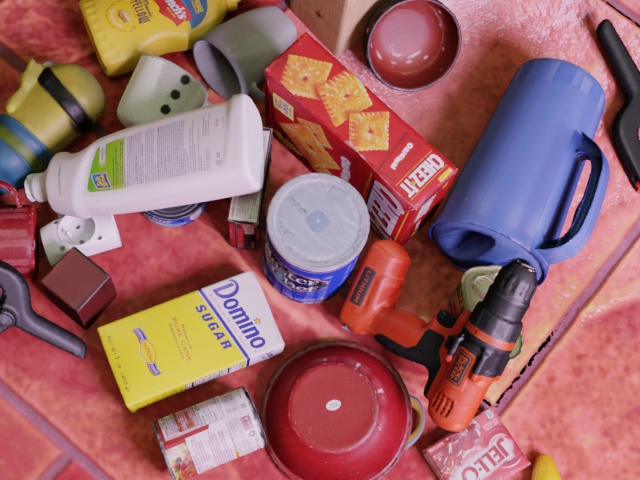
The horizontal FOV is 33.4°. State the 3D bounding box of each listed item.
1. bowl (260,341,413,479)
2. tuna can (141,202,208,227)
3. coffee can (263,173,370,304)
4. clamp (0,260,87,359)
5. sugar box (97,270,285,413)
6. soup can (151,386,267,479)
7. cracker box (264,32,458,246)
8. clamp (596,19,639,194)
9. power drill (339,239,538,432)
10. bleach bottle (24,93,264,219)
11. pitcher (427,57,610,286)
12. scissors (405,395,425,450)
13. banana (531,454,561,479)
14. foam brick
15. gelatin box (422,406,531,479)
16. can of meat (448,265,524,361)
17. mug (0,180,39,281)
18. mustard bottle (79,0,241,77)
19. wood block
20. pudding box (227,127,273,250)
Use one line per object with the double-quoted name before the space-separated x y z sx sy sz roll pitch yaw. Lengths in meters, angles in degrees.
"bowl" 0.015 0.177 1.098 0.162 0.055 0.162 -1 72 4
"tuna can" -0.164 -0.058 1.179 0.086 0.034 0.086 1 73 -4
"coffee can" -0.007 0.001 1.118 0.102 0.140 0.103 1 73 -4
"clamp" -0.330 0.088 1.084 0.120 0.039 0.171 -39 114 -14
"sugar box" -0.135 0.105 1.125 0.176 0.048 0.093 -22 76 -10
"soup can" -0.113 0.198 1.087 0.102 0.068 0.068 -21 76 -11
"cracker box" 0.034 -0.098 1.140 0.072 0.164 0.214 -43 81 -13
"clamp" 0.404 -0.154 1.253 0.164 0.036 0.210 6 75 -4
"power drill" 0.116 0.073 1.082 0.188 0.057 0.184 36 106 40
"bleach bottle" -0.186 -0.080 1.107 0.251 0.068 0.102 -8 66 13
"pitcher" 0.232 -0.076 1.164 0.149 0.145 0.242 26 70 4
"scissors" 0.069 0.245 1.113 0.096 0.016 0.202 -5 73 -1
"banana" 0.207 0.316 1.093 0.069 0.037 0.197 35 74 6
"foam brick" -0.251 0.051 1.117 0.051 0.078 0.053 37 72 8
"gelatin box" 0.164 0.229 1.120 0.089 0.030 0.073 -31 78 -12
"can of meat" 0.174 0.087 1.136 0.057 0.084 0.102 -4 73 -6
"mug" -0.339 -0.007 1.115 0.081 0.093 0.117 -2 106 -11
"mustard bottle" -0.172 -0.261 1.228 0.191 0.058 0.096 -21 70 -11
"wood block" 0.031 -0.304 1.180 0.090 0.206 0.091 -40 80 -15
"pudding box" -0.075 -0.055 1.157 0.039 0.090 0.113 6 72 -3
